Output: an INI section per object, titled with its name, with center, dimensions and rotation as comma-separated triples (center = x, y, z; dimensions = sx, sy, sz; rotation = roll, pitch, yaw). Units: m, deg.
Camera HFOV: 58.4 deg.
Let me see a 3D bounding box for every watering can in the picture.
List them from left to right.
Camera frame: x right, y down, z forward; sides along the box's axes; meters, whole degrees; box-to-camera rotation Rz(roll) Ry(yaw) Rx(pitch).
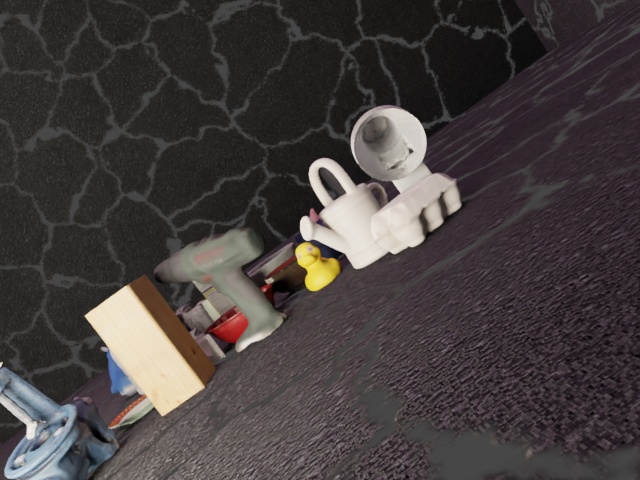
[watering can]
center = 0.043, -0.052, 0.982
dimensions = 0.100, 0.194, 0.173
rotation = -31, 7, 40

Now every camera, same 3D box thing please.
[camera]
center = -0.346, 0.218, 1.621
dimensions = 0.143, 0.101, 0.137
rotation = -34, 5, 18

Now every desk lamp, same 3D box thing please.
[desk lamp]
center = 0.139, -0.135, 1.004
dimensions = 0.118, 0.213, 0.203
rotation = -35, 5, 8

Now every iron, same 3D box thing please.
[iron]
center = -0.427, 0.274, 1.401
dimensions = 0.258, 0.141, 0.119
rotation = -33, 6, 26

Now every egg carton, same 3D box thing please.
[egg carton]
center = 0.151, -0.044, 0.901
dimensions = 0.150, 0.069, 0.107
rotation = -39, 6, -31

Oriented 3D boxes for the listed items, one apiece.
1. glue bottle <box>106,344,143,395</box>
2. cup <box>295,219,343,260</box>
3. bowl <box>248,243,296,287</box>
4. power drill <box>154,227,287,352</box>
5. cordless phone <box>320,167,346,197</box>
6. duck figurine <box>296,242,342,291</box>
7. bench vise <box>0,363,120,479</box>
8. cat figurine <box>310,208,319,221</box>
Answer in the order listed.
[glue bottle]
center = -0.445, 0.276, 1.308
dimensions = 0.037, 0.173, 0.078
rotation = -39, 6, -30
[cup]
center = 0.011, 0.004, 1.246
dimensions = 0.092, 0.095, 0.117
rotation = -38, 5, -21
[bowl]
center = -0.117, 0.083, 1.494
dimensions = 0.167, 0.075, 0.167
rotation = -35, 5, 4
[power drill]
center = -0.164, 0.085, 1.004
dimensions = 0.229, 0.208, 0.076
rotation = -33, 6, 27
[cordless phone]
center = 0.058, -0.084, 1.240
dimensions = 0.094, 0.185, 0.147
rotation = -37, 5, -17
[duck figurine]
center = -0.011, 0.042, 1.090
dimensions = 0.077, 0.086, 0.104
rotation = -35, 5, 10
[bench vise]
center = -0.412, 0.272, 0.846
dimensions = 0.121, 0.220, 0.207
rotation = -37, 5, -13
[cat figurine]
center = 0.008, -0.027, 1.443
dimensions = 0.067, 0.118, 0.127
rotation = -38, 5, -21
